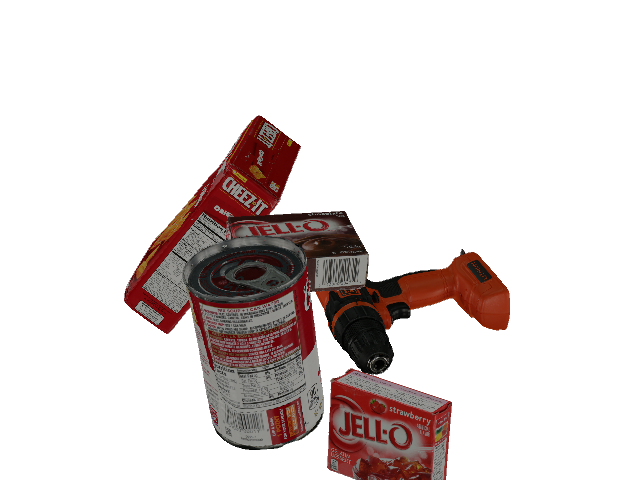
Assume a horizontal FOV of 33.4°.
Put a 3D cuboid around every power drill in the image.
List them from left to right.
[{"bbox_3d":[0.099,0.071,1.121,0.187,0.057,0.184,-7,29,-13],"label":"power drill"}]

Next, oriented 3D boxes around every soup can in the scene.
[{"bbox_3d":[-0.035,0.058,0.598,0.068,0.102,0.068,-6,28,3],"label":"soup can"}]

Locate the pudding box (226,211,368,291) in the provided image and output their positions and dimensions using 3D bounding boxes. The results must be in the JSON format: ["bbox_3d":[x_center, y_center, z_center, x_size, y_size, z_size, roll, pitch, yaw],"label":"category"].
[{"bbox_3d":[-0.022,0.009,0.937,0.113,0.039,0.090,-1,27,-12],"label":"pudding box"}]

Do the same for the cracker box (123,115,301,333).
[{"bbox_3d":[-0.121,-0.021,1.191,0.072,0.214,0.164,36,24,-10],"label":"cracker box"}]

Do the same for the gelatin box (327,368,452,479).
[{"bbox_3d":[0.047,0.140,0.764,0.089,0.073,0.030,14,21,33],"label":"gelatin box"}]
